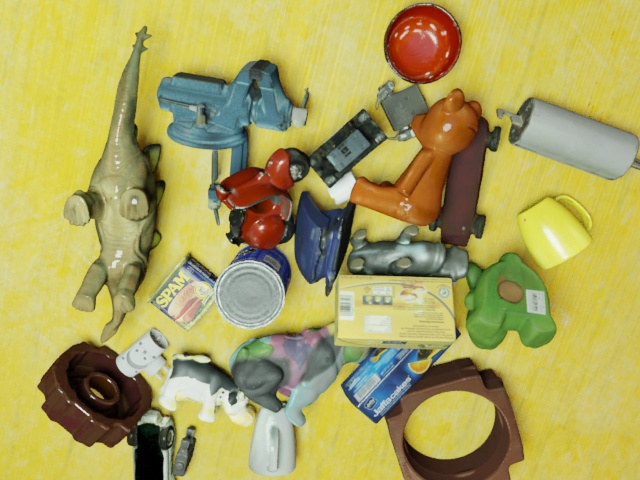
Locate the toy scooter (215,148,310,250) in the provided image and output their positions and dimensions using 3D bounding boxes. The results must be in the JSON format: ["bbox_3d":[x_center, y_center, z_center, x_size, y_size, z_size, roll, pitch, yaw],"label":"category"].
[{"bbox_3d":[-0.093,-0.049,0.765,0.075,0.135,0.183,49,139,29],"label":"toy scooter"}]

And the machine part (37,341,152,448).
[{"bbox_3d":[-0.357,0.245,0.857,0.179,0.179,0.056,44,100,-6],"label":"machine part"}]

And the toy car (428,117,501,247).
[{"bbox_3d":[0.224,-0.091,0.837,0.089,0.053,0.202,8,102,16],"label":"toy car"}]

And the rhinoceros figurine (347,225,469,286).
[{"bbox_3d":[0.134,0.034,0.836,0.190,0.112,0.073,0,59,14],"label":"rhinoceros figurine"}]

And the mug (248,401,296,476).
[{"bbox_3d":[-0.080,0.330,0.899,0.081,0.109,0.107,2,87,2],"label":"mug"}]

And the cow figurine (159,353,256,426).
[{"bbox_3d":[-0.177,0.248,0.900,0.167,0.068,0.098,21,92,-12],"label":"cow figurine"}]

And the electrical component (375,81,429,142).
[{"bbox_3d":[0.127,-0.197,0.825,0.078,0.045,0.102,-20,99,7],"label":"electrical component"}]

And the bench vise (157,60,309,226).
[{"bbox_3d":[-0.132,-0.150,0.811,0.224,0.129,0.240,4,121,-9],"label":"bench vise"}]

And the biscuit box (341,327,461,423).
[{"bbox_3d":[0.128,0.191,0.854,0.202,0.059,0.062,-45,122,-6],"label":"biscuit box"}]

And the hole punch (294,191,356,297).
[{"bbox_3d":[-0.002,-0.002,0.819,0.092,0.116,0.142,15,124,3],"label":"hole punch"}]

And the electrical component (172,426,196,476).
[{"bbox_3d":[-0.235,0.374,0.927,0.021,0.063,0.094,14,101,-1],"label":"electrical component"}]

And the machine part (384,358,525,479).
[{"bbox_3d":[0.218,0.311,0.893,0.201,0.087,0.201,-18,100,5],"label":"machine part"}]

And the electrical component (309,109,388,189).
[{"bbox_3d":[0.038,-0.135,0.795,0.115,0.134,0.058,-42,97,9],"label":"electrical component"}]

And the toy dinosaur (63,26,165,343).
[{"bbox_3d":[-0.285,-0.061,0.779,0.105,0.199,0.470,11,111,-9],"label":"toy dinosaur"}]

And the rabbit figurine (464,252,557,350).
[{"bbox_3d":[0.264,0.103,0.832,0.121,0.170,0.159,0,59,-4],"label":"rabbit figurine"}]

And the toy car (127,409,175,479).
[{"bbox_3d":[-0.292,0.390,0.938,0.074,0.056,0.201,3,99,7],"label":"toy car"}]

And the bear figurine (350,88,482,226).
[{"bbox_3d":[0.144,-0.124,0.777,0.132,0.120,0.195,24,106,31],"label":"bear figurine"}]

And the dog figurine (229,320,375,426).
[{"bbox_3d":[-0.014,0.170,0.860,0.191,0.109,0.219,38,95,-25],"label":"dog figurine"}]

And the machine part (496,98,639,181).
[{"bbox_3d":[0.380,-0.152,0.811,0.243,0.079,0.079,19,100,-1],"label":"machine part"}]

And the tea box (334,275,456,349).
[{"bbox_3d":[0.107,0.106,0.790,0.170,0.068,0.098,4,69,-2],"label":"tea box"}]
